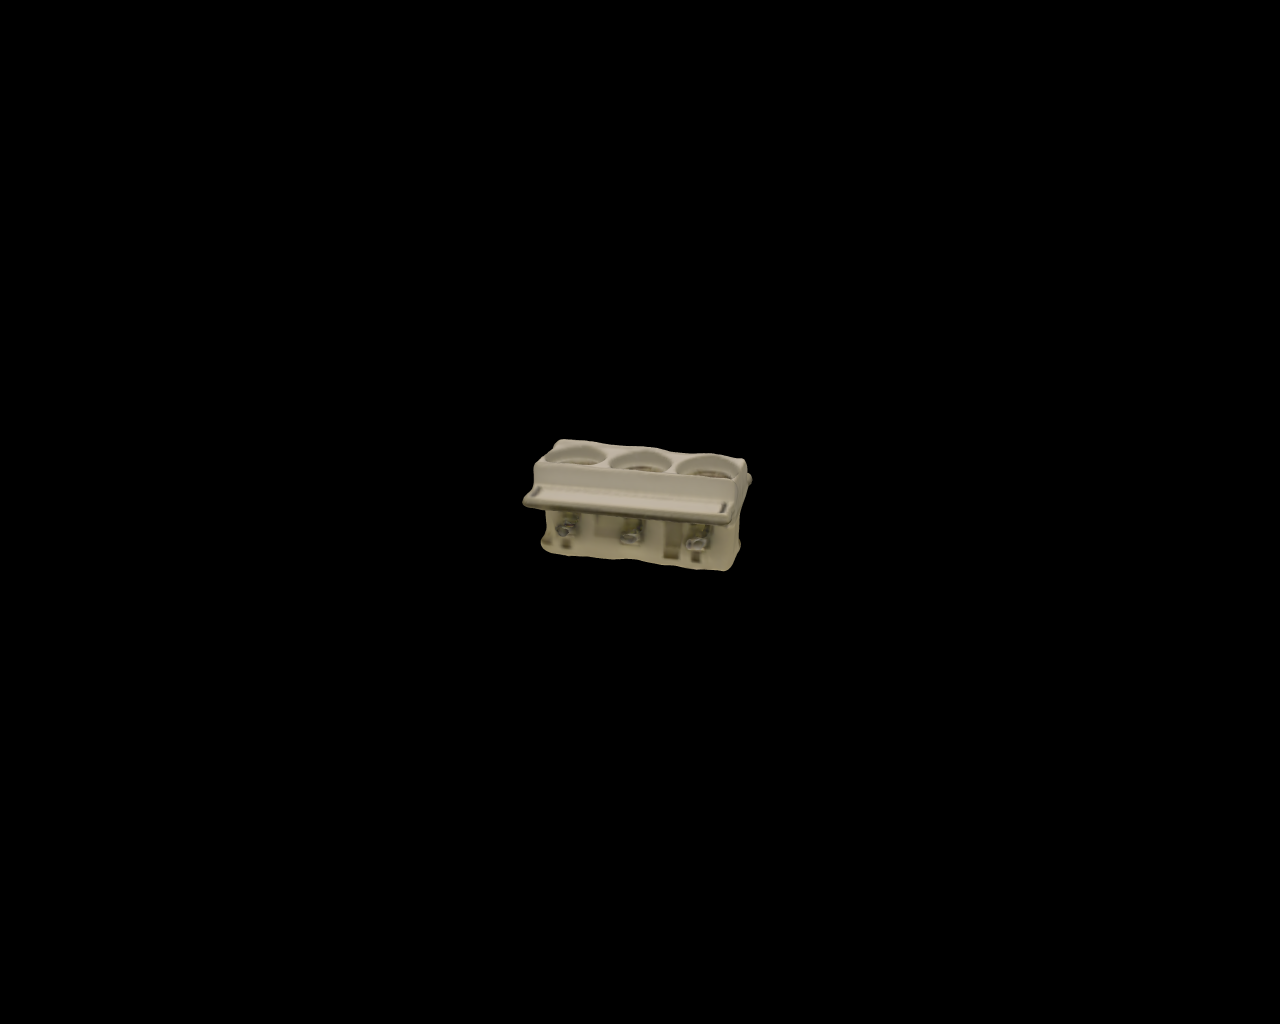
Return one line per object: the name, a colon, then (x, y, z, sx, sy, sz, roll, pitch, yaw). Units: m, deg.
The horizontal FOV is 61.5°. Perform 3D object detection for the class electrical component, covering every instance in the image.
electrical component: (0.001, -0.003, 0.650, 0.121, 0.063, 0.079, 6, 24, 14)
